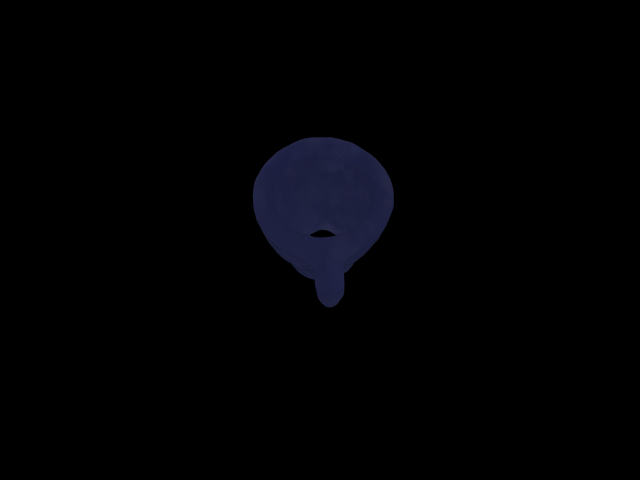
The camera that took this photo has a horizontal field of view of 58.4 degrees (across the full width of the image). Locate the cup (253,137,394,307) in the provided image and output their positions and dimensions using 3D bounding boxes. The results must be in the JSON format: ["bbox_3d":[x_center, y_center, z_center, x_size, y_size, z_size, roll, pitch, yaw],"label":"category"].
[{"bbox_3d":[0.004,0.001,0.400,0.091,0.095,0.117,-4,62,-2],"label":"cup"}]
